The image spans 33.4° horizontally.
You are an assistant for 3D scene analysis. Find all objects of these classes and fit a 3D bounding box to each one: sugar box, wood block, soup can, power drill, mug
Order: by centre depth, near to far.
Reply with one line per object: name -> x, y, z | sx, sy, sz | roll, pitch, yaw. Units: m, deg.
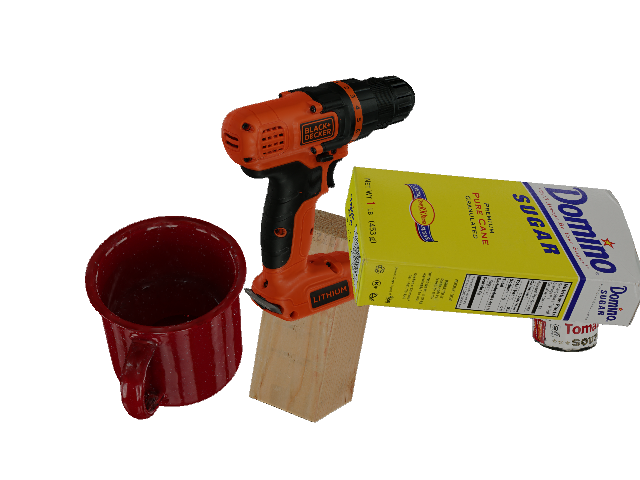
mug -> -0.091, 0.054, 0.635 | 0.093, 0.081, 0.117 | 7, 46, 7
sugar box -> 0.107, 0.002, 0.672 | 0.176, 0.048, 0.093 | 2, 42, -5
power drill -> 0.003, -0.039, 0.886 | 0.184, 0.188, 0.057 | -17, 28, -33
soup can -> 0.255, 0.056, 1.102 | 0.068, 0.102, 0.068 | 0, 17, 0
wood block -> -0.006, 0.079, 1.174 | 0.090, 0.206, 0.090 | 17, 17, 25
